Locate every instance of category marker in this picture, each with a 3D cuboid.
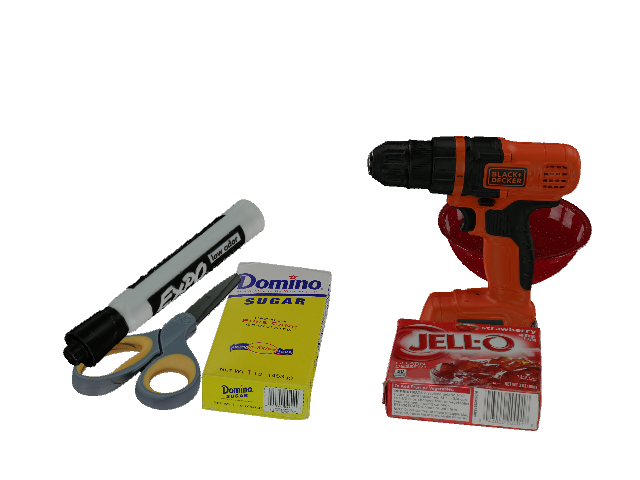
[{"bbox_3d":[-0.071,0.019,0.494,0.020,0.020,0.120,0,31,46],"label":"marker"}]

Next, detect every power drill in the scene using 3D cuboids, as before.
[{"bbox_3d":[0.131,-0.003,0.955,0.184,0.188,0.057,2,26,2],"label":"power drill"}]

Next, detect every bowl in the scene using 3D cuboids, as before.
[{"bbox_3d":[0.206,0.002,1.145,0.162,0.055,0.162,-1,30,0],"label":"bowl"}]

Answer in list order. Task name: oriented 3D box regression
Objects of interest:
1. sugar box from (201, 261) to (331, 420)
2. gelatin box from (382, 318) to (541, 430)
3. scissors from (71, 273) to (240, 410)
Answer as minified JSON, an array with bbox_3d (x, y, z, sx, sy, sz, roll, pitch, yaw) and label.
[{"bbox_3d":[-0.045,0.085,0.964,0.093,0.048,0.176,6,35,3],"label":"sugar box"},{"bbox_3d":[0.085,0.077,0.632,0.089,0.030,0.073,4,25,10],"label":"gelatin box"},{"bbox_3d":[-0.093,0.073,0.792,0.096,0.016,0.201,23,31,31],"label":"scissors"}]
